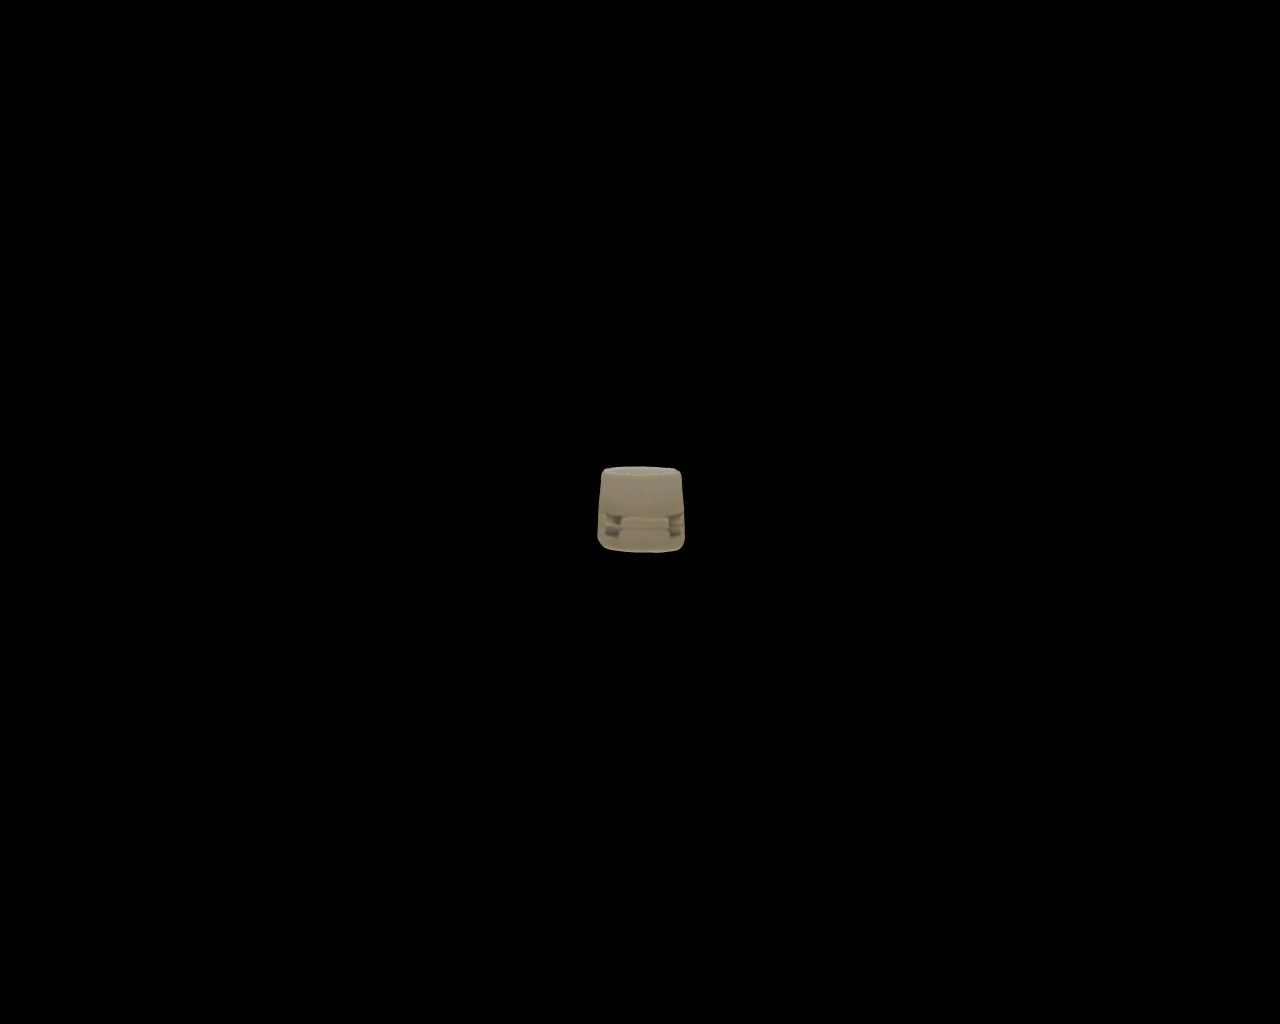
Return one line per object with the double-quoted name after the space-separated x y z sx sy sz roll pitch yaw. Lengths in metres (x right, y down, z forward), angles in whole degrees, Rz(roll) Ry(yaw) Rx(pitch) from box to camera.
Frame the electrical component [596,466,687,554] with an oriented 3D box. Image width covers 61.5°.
0.001 -0.003 0.650 0.055 0.047 0.055 0 8 0 "electrical component"
